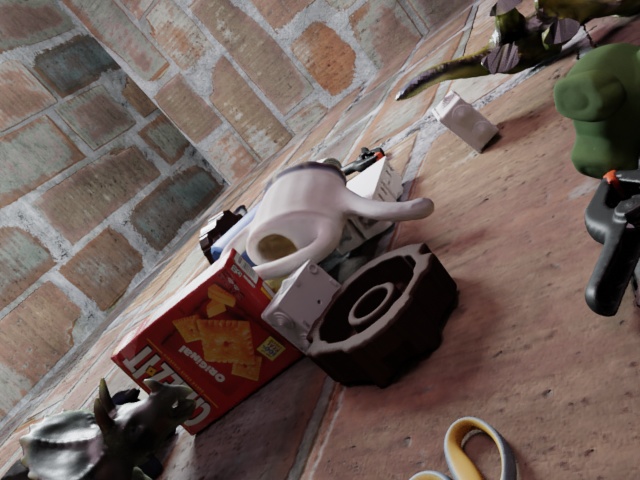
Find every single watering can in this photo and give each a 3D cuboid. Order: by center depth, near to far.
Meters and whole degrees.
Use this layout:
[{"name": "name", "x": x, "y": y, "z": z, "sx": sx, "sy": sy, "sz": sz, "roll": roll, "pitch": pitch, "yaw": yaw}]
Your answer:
[{"name": "watering can", "x": 0.002, "y": -0.039, "z": 0.778, "sx": 0.345, "sy": 0.102, "sz": 0.230, "roll": -19, "pitch": 33, "yaw": 21}]

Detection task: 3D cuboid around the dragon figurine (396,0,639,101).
[{"name": "dragon figurine", "x": 0.340, "y": -0.317, "z": 0.859, "sx": 0.406, "sy": 0.123, "sz": 0.243, "roll": -22, "pitch": -10, "yaw": 28}]

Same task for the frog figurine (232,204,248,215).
[{"name": "frog figurine", "x": -0.186, "y": 0.005, "z": 1.346, "sx": 0.138, "sy": 0.120, "sz": 0.162, "roll": -35, "pitch": 49, "yaw": -10}]
